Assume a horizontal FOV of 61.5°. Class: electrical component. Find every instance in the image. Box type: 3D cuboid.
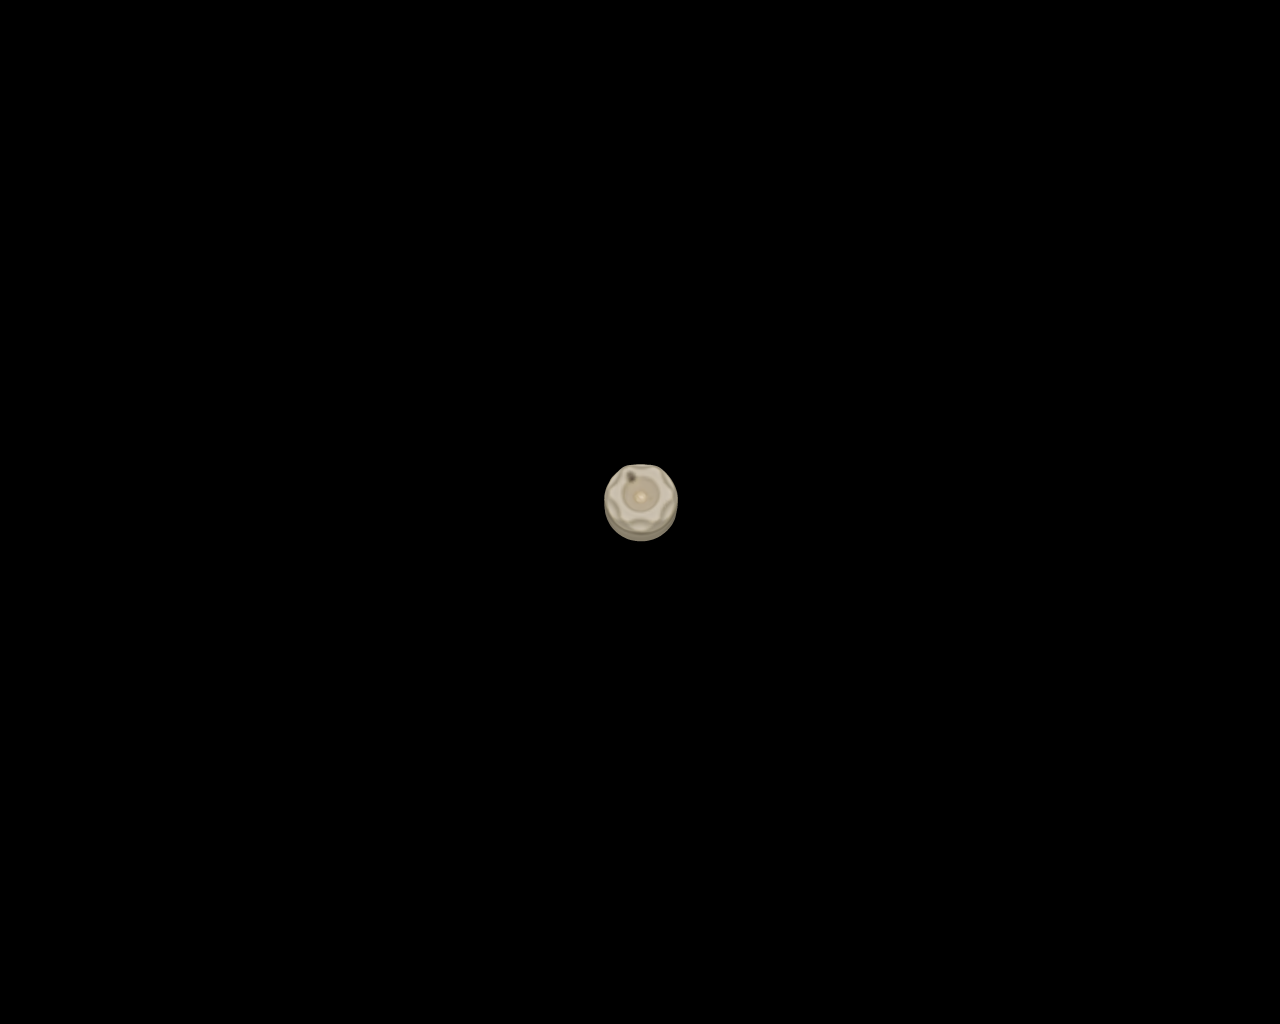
[{"bbox_3d":[0.001,-0.003,0.650,0.043,0.043,0.062,0,-16,0],"label":"electrical component"}]
